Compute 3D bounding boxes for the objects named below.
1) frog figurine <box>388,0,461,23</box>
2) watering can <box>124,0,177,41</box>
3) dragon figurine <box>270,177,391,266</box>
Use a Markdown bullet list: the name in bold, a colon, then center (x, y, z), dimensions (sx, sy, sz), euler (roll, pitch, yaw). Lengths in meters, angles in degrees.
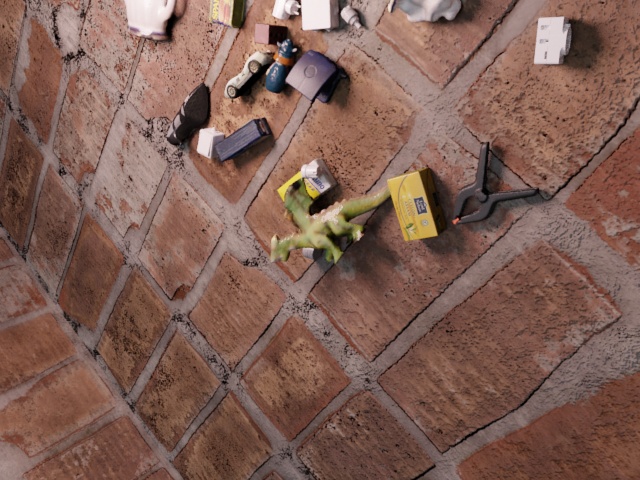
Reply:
- **frog figurine**: center (0.240, -0.560, 1.160), dimensions (0.159, 0.124, 0.135), euler (11, 108, -6)
- **watering can**: center (-0.590, -0.778, 1.676), dimensions (0.350, 0.105, 0.220), euler (25, 119, 27)
- **dragon figurine**: center (0.004, -0.072, 1.432), dimensions (0.243, 0.124, 0.405), euler (39, 108, -1)
